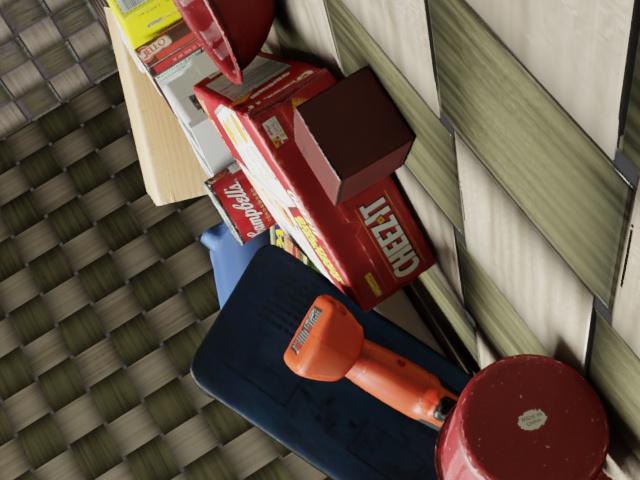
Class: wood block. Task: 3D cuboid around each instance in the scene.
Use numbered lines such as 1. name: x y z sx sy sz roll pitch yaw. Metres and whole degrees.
1. wood block: -0.157 -0.152 1.129 0.090 0.090 0.206 -141 39 -70

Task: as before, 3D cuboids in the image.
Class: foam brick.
1. foam brick: 0.019 -0.061 0.646 0.053 0.051 0.078 59 174 6

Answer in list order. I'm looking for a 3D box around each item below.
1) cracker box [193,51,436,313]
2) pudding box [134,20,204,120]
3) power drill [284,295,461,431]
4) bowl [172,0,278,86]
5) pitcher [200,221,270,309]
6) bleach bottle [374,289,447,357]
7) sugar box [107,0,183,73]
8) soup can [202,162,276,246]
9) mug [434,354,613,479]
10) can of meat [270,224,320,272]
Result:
1. cracker box: -0.010 -0.055 0.806 0.164 0.072 0.214 58 173 -20
2. pudding box: -0.114 -0.164 0.986 0.039 0.090 0.113 58 176 16
3. power drill: 0.072 0.108 0.712 0.187 0.057 0.184 32 175 -7
4. bowl: -0.076 -0.190 0.738 0.162 0.055 0.162 57 174 9
5. pitcher: -0.051 0.073 1.289 0.243 0.149 0.145 -104 -5 -57
6. bleach bottle: 0.096 0.131 0.939 0.251 0.068 0.102 55 173 9
7. sugar box: -0.140 -0.210 0.969 0.048 0.093 0.176 59 175 5
8. soup can: -0.046 -0.050 0.970 0.068 0.102 0.068 57 174 9
9. mug: 0.121 0.120 0.587 0.117 0.093 0.081 39 163 18
10. can of meat: -0.007 0.001 1.029 0.084 0.057 0.102 -135 36 -55
